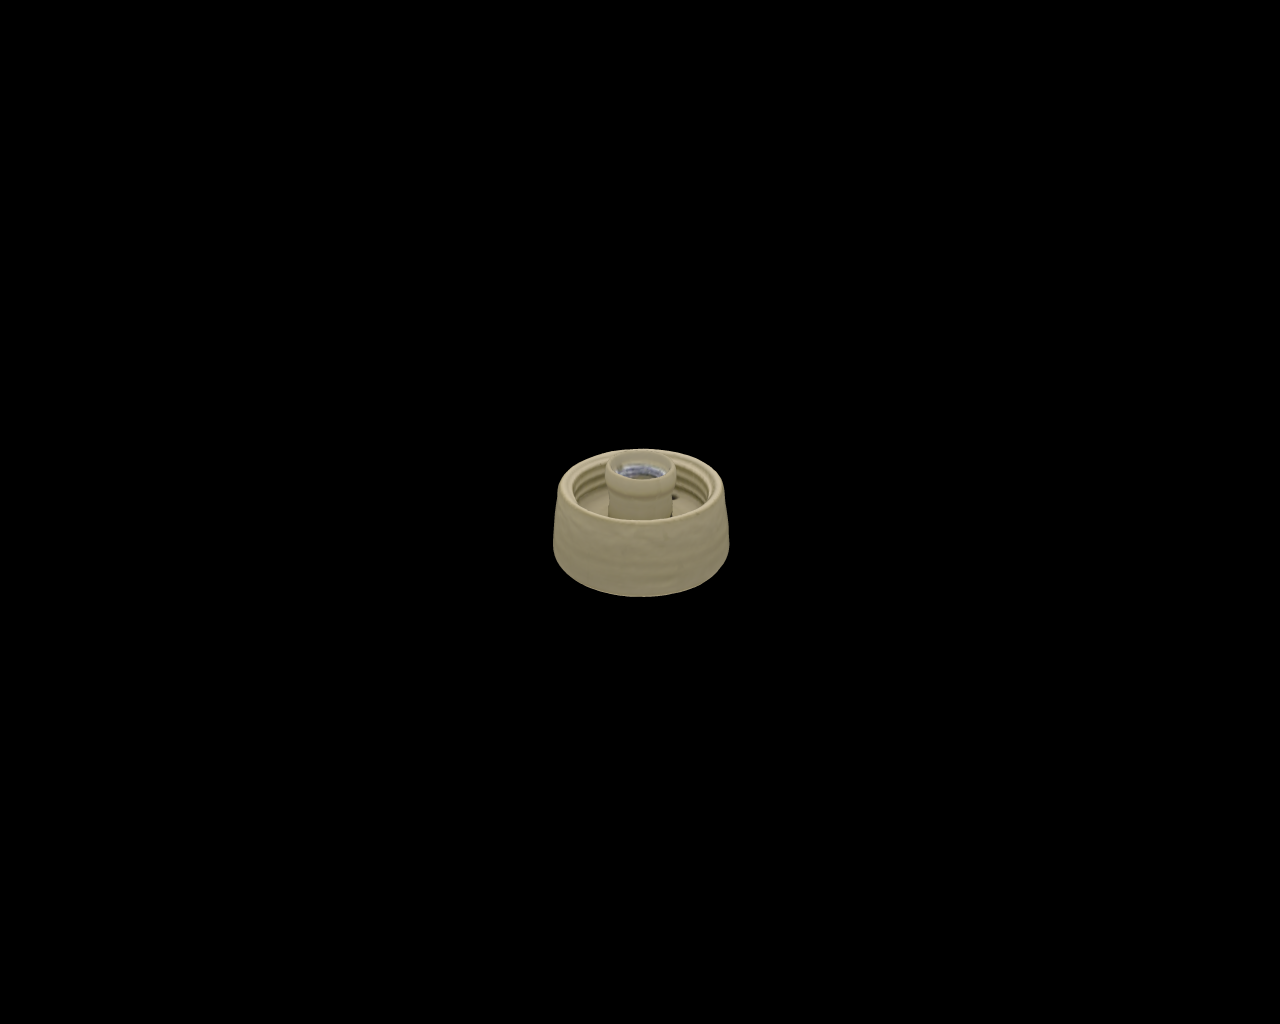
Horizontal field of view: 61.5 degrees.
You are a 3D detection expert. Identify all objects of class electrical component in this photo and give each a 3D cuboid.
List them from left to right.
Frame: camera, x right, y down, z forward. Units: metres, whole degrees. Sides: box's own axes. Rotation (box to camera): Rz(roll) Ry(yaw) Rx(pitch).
[{"bbox_3d":[0.001,-0.003,0.650,0.108,0.060,0.108,0,29,0],"label":"electrical component"}]
